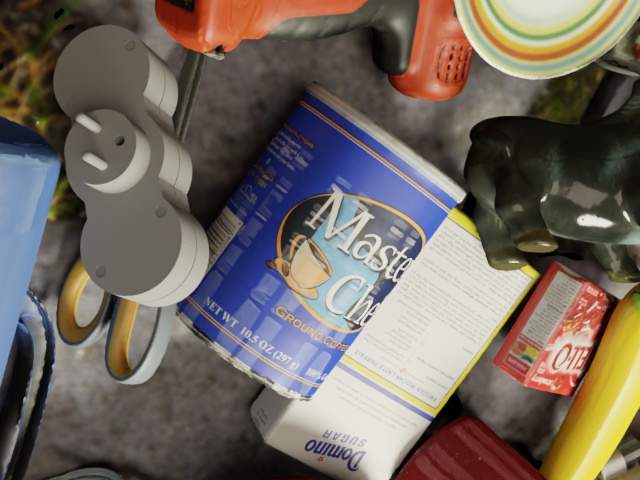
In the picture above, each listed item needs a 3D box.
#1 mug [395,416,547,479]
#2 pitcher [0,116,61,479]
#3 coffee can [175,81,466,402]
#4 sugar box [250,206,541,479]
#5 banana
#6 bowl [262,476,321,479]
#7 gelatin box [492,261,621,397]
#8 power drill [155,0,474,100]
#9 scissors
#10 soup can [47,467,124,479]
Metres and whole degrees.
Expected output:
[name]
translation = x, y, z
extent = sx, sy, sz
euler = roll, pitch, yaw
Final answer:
[mug]
translation = 0.091, 0.174, 0.665
extent = 0.117, 0.082, 0.093
euler = -56, 151, 14
[pitcher]
translation = -0.206, 0.053, 0.523
extent = 0.145, 0.149, 0.243
euler = 20, 98, -6
[coffee can]
translation = -0.004, 0.001, 0.576
extent = 0.102, 0.103, 0.140
euler = 34, 95, -25
[sugar box]
translation = 0.045, 0.062, 0.646
extent = 0.093, 0.048, 0.176
euler = 34, 98, -27
[banana]
translation = 0.178, 0.096, 0.672
extent = 0.069, 0.037, 0.198
euler = -17, 133, -38
[bowl]
translation = -0.035, 0.197, 0.643
extent = 0.161, 0.055, 0.162
euler = -21, 131, -27
[gelatin box]
translation = 0.153, 0.058, 0.667
extent = 0.089, 0.030, 0.073
euler = 22, 100, -56
[power drill]
translation = 0.016, -0.160, 0.531
extent = 0.187, 0.057, 0.184
euler = -5, 112, -32
[scissors]
translation = -0.100, -0.023, 0.575
extent = 0.016, 0.096, 0.202
euler = 20, 70, -48
[soup can]
translation = -0.132, 0.193, 0.618
extent = 0.068, 0.068, 0.102
euler = -16, 112, -13
